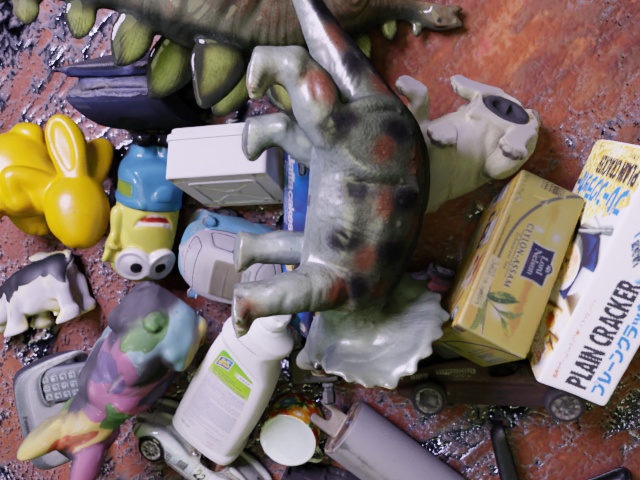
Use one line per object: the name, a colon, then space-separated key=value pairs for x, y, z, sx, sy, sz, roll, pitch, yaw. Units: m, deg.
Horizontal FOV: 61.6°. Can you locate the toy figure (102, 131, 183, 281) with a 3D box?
toy figure: x=-0.199 y=-0.037 z=0.628 sx=0.082 sy=0.089 sz=0.180 roll=7 pitch=103 yaw=-8

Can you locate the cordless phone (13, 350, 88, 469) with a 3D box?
cordless phone: x=-0.297 y=0.215 z=0.721 sx=0.184 sy=0.089 sz=0.146 roll=-8 pitch=102 yaw=-6

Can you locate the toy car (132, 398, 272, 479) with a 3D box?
toy car: x=-0.154 y=0.282 z=0.702 sx=0.202 sy=0.073 sz=0.056 roll=38 pitch=111 yaw=0

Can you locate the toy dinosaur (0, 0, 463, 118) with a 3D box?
toy dinosaur: x=-0.083 y=-0.214 z=0.487 sx=0.471 sy=0.105 sz=0.198 roll=2 pitch=98 yaw=-16

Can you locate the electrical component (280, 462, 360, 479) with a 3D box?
electrical component: x=0.005 y=0.355 z=0.697 sx=0.134 sy=0.058 sz=0.114 roll=19 pitch=109 yaw=6

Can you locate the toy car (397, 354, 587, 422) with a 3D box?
toy car: x=0.188 y=0.156 z=0.595 sx=0.202 sy=0.089 sz=0.053 roll=0 pitch=104 yaw=12

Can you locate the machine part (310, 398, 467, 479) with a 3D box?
machine part: x=0.094 y=0.273 z=0.649 sx=0.243 sy=0.079 sz=0.079 roll=36 pitch=108 yaw=1

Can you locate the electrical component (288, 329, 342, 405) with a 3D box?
electrical component: x=-0.008 y=0.152 z=0.651 sx=0.063 sy=0.021 sz=0.094 roll=-10 pitch=77 yaw=14

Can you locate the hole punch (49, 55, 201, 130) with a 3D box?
hole punch: x=-0.200 y=-0.158 z=0.586 sx=0.142 sy=0.116 sz=0.092 roll=3 pitch=112 yaw=11

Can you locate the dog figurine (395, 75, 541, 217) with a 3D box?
dog figurine: x=0.125 y=-0.060 z=0.566 sx=0.172 sy=0.121 sz=0.190 roll=4 pitch=137 yaw=-14

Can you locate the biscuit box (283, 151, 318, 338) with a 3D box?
biscuit box: x=-0.001 y=-0.002 z=0.568 sx=0.063 sy=0.059 sz=0.202 roll=-9 pitch=108 yaw=-30

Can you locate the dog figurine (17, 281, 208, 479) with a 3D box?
dog figurine: x=-0.234 y=0.169 z=0.610 sx=0.108 sy=0.219 sz=0.191 roll=37 pitch=151 yaw=-8

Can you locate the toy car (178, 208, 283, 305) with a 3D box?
toy car: x=-0.098 y=0.033 z=0.616 sx=0.162 sy=0.103 sz=0.109 roll=19 pitch=108 yaw=8

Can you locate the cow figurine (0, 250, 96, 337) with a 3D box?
cow figurine: x=-0.385 y=0.073 z=0.701 sx=0.167 sy=0.068 sz=0.098 roll=-15 pitch=94 yaw=11

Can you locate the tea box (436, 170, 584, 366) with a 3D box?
tea box: x=0.178 y=0.030 z=0.521 sx=0.068 sy=0.098 sz=0.169 roll=26 pitch=74 yaw=4

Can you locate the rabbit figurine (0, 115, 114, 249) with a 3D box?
rabbit figurine: x=-0.306 y=-0.057 z=0.628 sx=0.173 sy=0.121 sz=0.162 roll=29 pitch=86 yaw=24

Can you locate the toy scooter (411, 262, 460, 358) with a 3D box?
toy scooter: x=0.090 y=0.077 z=0.604 sx=0.184 sy=0.075 sz=0.135 roll=-24 pitch=96 yaw=20

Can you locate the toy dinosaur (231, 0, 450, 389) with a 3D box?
toy dinosaur: x=0.026 y=-0.037 z=0.453 sx=0.192 sy=0.131 sz=0.404 roll=4 pitch=105 yaw=-12
